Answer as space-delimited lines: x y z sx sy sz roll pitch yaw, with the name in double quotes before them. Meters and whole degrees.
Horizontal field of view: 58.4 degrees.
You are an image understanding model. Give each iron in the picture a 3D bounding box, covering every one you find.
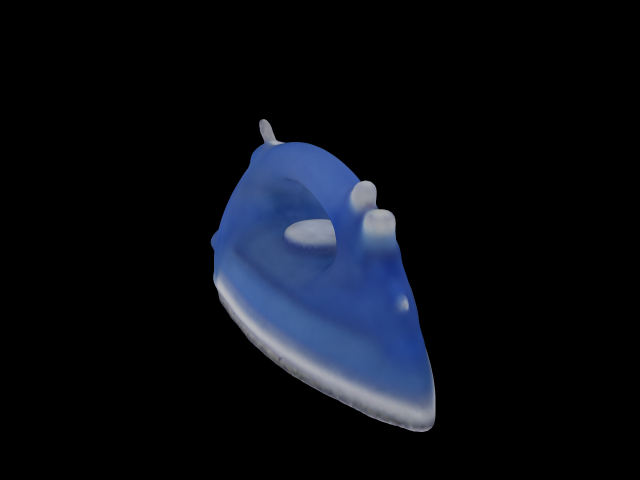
"iron" 0.004 0.001 0.400 0.119 0.141 0.257 -10 22 -26
